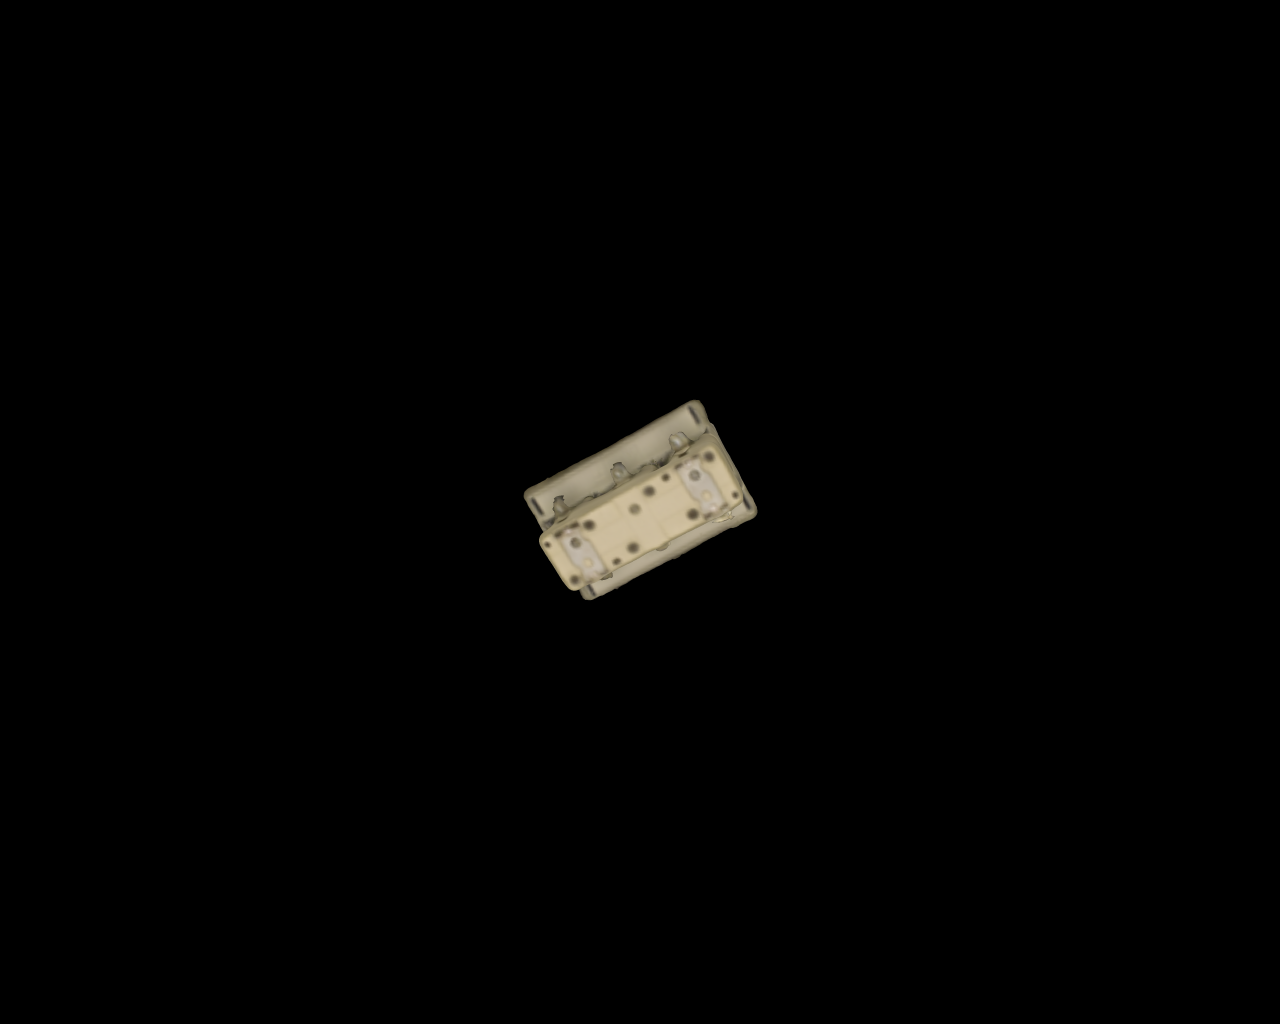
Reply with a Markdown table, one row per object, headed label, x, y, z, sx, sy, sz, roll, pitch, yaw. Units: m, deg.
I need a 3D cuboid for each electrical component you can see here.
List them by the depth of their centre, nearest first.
| label | x | y | z | sx | sy | sz | roll | pitch | yaw |
| --- | --- | --- | --- | --- | --- | --- | --- | --- | --- |
| electrical component | 0.001 | -0.003 | 0.650 | 0.121 | 0.078 | 0.063 | -27 | 14 | 7 |
